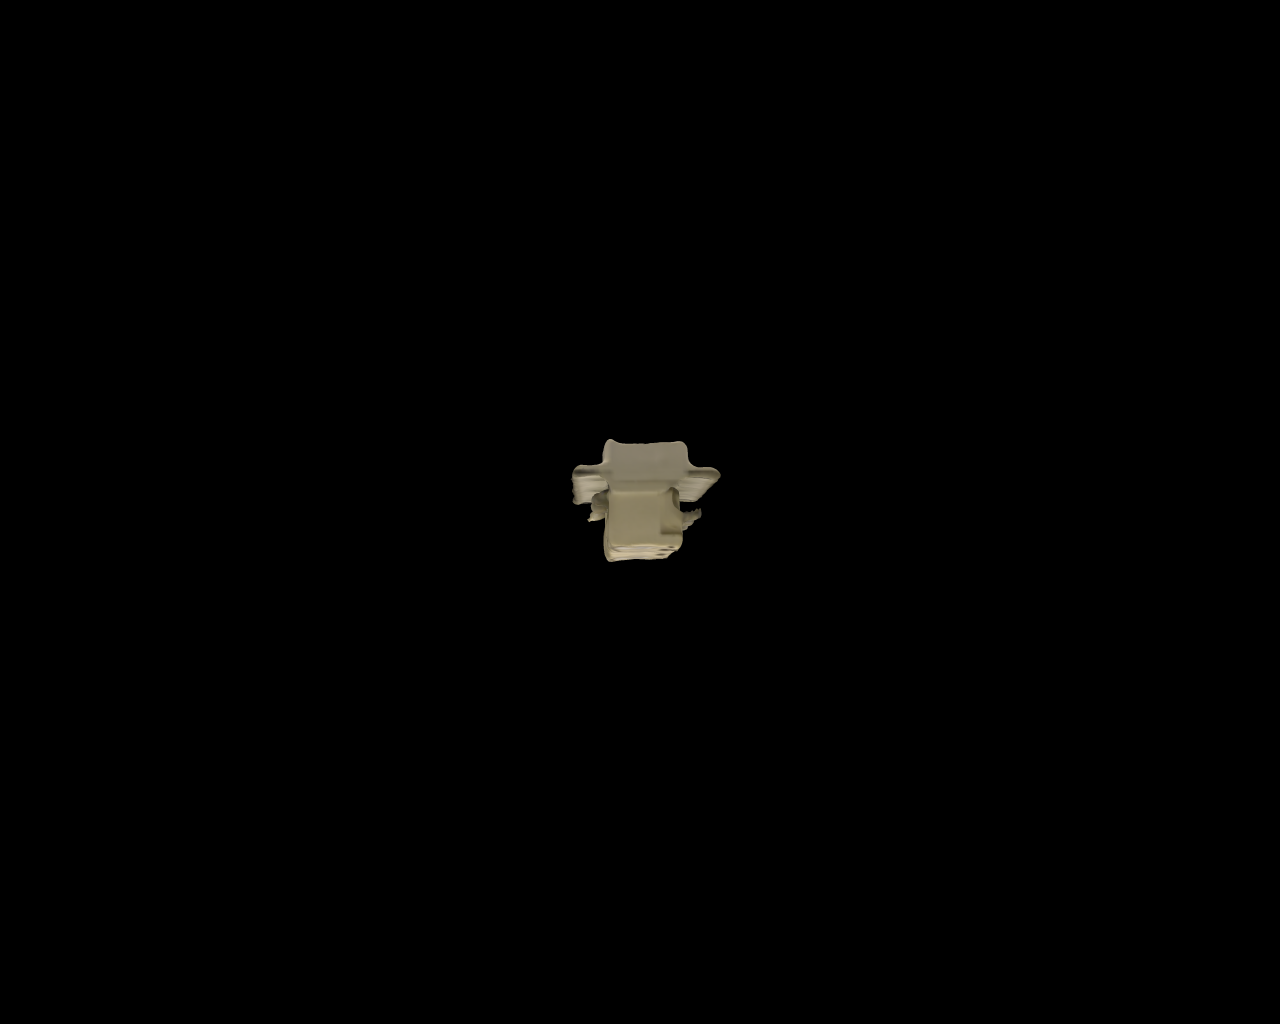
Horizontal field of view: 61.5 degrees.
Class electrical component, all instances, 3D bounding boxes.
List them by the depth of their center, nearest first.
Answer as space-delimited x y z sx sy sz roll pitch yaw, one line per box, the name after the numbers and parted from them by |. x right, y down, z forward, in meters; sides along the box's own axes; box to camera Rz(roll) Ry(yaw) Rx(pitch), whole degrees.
0.001 -0.003 0.650 0.079 0.063 0.121 0 -7 -4 | electrical component
